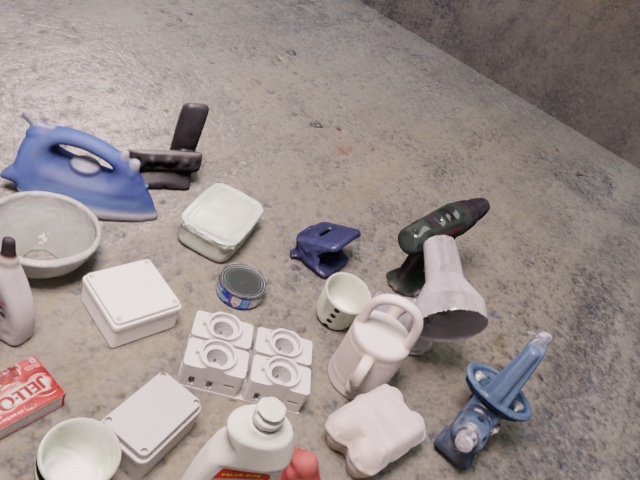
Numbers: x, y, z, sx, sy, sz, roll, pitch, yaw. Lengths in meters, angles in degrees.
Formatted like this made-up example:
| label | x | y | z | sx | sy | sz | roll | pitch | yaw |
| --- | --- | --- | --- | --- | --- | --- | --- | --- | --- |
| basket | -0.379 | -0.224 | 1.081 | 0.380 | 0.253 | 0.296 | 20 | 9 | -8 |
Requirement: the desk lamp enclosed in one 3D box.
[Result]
| label | x | y | z | sx | sy | sz | roll | pitch | yaw |
| --- | --- | --- | --- | --- | --- | --- | --- | --- | --- |
| desk lamp | 0.187 | 0.109 | 0.996 | 0.118 | 0.213 | 0.203 | 12 | 38 | -18 |

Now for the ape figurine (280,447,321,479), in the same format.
| label | x | y | z | sx | sy | sz | roll | pitch | yaw |
| --- | --- | --- | --- | --- | --- | --- | --- | --- | --- |
| ape figurine | -0.029 | 0.299 | 0.734 | 0.076 | 0.092 | 0.078 | 31 | 36 | 7 |

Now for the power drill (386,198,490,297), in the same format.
| label | x | y | z | sx | sy | sz | roll | pitch | yaw |
| --- | --- | --- | --- | --- | --- | --- | --- | --- | --- |
| power drill | 0.225 | 0.012 | 1.143 | 0.230 | 0.208 | 0.075 | -16 | 53 | -43 |

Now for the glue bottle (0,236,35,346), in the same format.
| label | x | y | z | sx | sy | sz | roll | pitch | yaw |
| --- | --- | --- | --- | --- | --- | --- | --- | --- | --- |
| glue bottle | -0.403 | 0.060 | 0.735 | 0.078 | 0.173 | 0.037 | 29 | 36 | 5 |

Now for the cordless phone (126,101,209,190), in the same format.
| label | x | y | z | sx | sy | sz | roll | pitch | yaw |
| --- | --- | --- | --- | --- | --- | --- | --- | --- | --- |
| cordless phone | -0.294 | -0.194 | 1.104 | 0.148 | 0.185 | 0.094 | -5 | 46 | -35 |

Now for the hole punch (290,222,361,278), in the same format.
| label | x | y | z | sx | sy | sz | roll | pitch | yaw |
| --- | --- | --- | --- | --- | --- | --- | --- | --- | --- |
| hole punch | 0.010 | 0.004 | 1.123 | 0.101 | 0.091 | 0.109 | 38 | 38 | 16 |

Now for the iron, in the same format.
| label | x | y | z | sx | sy | sz | roll | pitch | yaw |
| --- | --- | --- | --- | --- | --- | --- | --- | --- | --- |
| iron | -0.399 | -0.127 | 0.994 | 0.259 | 0.141 | 0.118 | 16 | 37 | -13 |

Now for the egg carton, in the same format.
| label | x | y | z | sx | sy | sz | roll | pitch | yaw |
| --- | --- | --- | --- | --- | --- | --- | --- | --- | --- |
| egg carton | 0.082 | 0.279 | 0.845 | 0.151 | 0.069 | 0.107 | -15 | 53 | -42 |

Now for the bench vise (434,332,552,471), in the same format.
| label | x | y | z | sx | sy | sz | roll | pitch | yaw |
| --- | --- | --- | --- | --- | --- | --- | --- | --- | --- |
| bench vise | 0.280 | 0.247 | 0.877 | 0.121 | 0.219 | 0.208 | 28 | 36 | 3 |

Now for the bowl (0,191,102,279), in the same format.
| label | x | y | z | sx | sy | sz | roll | pitch | yaw |
| --- | --- | --- | --- | --- | --- | --- | --- | --- | --- |
| bowl | -0.425 | 0.004 | 0.874 | 0.168 | 0.074 | 0.167 | 17 | 37 | -13 |

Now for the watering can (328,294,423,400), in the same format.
| label | x | y | z | sx | sy | sz | roll | pitch | yaw |
| --- | --- | --- | --- | --- | --- | --- | --- | --- | --- |
| watering can | 0.092 | 0.153 | 0.901 | 0.101 | 0.194 | 0.173 | 18 | 37 | -10 |
